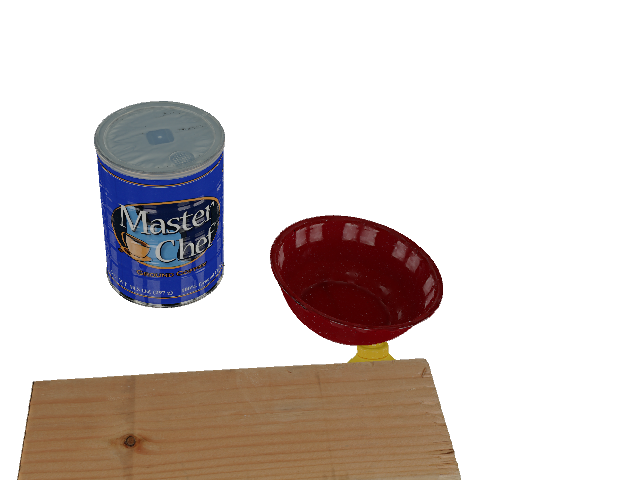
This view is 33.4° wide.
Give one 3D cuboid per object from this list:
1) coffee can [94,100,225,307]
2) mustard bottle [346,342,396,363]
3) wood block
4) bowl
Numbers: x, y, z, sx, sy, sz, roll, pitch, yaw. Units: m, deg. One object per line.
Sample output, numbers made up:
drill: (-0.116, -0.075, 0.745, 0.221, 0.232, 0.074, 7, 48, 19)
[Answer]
coffee can: (-0.131, -0.029, 0.885, 0.103, 0.140, 0.103, 2, 39, -2)
mustard bottle: (0.069, 0.206, 1.386, 0.096, 0.192, 0.058, -2, 14, -2)
wood block: (-0.042, 0.126, 0.547, 0.206, 0.090, 0.091, -2, 36, -6)
bowl: (0.028, 0.046, 0.982, 0.162, 0.055, 0.162, 10, 36, -7)
